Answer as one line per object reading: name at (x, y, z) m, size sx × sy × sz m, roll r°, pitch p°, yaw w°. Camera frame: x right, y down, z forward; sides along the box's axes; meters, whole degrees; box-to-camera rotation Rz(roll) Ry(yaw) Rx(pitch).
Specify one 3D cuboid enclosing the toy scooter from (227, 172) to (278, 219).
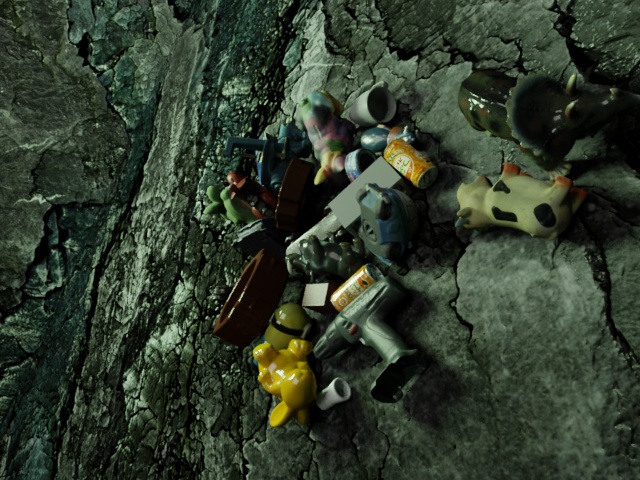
toy scooter at (-0.175, -0.111, 1.386) m, size 0.075 × 0.184 × 0.135 m, roll -52°, pitch -2°, yaw 11°

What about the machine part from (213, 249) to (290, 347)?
machine part at (-0.156, 0.137, 1.247) m, size 0.201 × 0.087 × 0.201 m, roll -45°, pitch 18°, yaw 54°

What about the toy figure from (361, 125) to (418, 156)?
toy figure at (0.154, -0.216, 1.159) m, size 0.058 × 0.064 × 0.155 m, roll -37°, pitch 30°, yaw -30°

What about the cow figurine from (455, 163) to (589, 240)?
cow figurine at (0.301, -0.053, 0.855) m, size 0.195 × 0.085 × 0.127 m, roll 27°, pitch 92°, yaw 49°

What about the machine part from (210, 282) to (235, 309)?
machine part at (-0.238, 0.142, 1.387) m, size 0.039 × 0.138 × 0.084 m, roll 27°, pitch 84°, yaw 12°

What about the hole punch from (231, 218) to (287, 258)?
hole punch at (-0.141, -0.012, 1.364) m, size 0.142 × 0.115 × 0.092 m, roll -22°, pitch 45°, yaw 43°

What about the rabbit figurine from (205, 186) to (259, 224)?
rabbit figurine at (-0.247, -0.090, 1.530) m, size 0.170 × 0.159 × 0.121 m, roll -22°, pitch 61°, yaw 62°

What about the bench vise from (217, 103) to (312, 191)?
bench vise at (-0.143, -0.235, 1.394) m, size 0.129 × 0.241 × 0.223 m, roll 96°, pitch -179°, yaw -76°

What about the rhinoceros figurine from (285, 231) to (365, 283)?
rhinoceros figurine at (0.011, 0.040, 1.146) m, size 0.191 × 0.073 × 0.112 m, roll 5°, pitch 104°, yaw 34°

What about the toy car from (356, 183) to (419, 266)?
toy car at (0.135, -0.041, 1.029) m, size 0.103 × 0.161 × 0.109 m, roll -24°, pitch 35°, yaw -20°

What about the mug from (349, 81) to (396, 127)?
mug at (0.117, -0.314, 1.250) m, size 0.107 × 0.081 × 0.109 m, roll -4°, pitch 70°, yaw 60°

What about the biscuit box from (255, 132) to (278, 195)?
biscuit box at (-0.139, -0.216, 1.523) m, size 0.059 × 0.062 × 0.203 m, roll -43°, pitch 40°, yaw 28°

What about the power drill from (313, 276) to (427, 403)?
power drill at (0.093, 0.193, 0.976) m, size 0.232 × 0.086 × 0.207 m, roll -50°, pitch 30°, yaw 14°

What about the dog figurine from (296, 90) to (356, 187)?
dog figurine at (0.017, -0.223, 1.242) m, size 0.108 × 0.191 × 0.219 m, roll -27°, pitch 34°, yaw 24°

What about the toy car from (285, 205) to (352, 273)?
toy car at (-0.003, -0.004, 1.229) m, size 0.202 × 0.053 × 0.089 m, roll -38°, pitch 58°, yaw 30°

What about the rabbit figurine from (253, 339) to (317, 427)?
rabbit figurine at (-0.061, 0.282, 1.047) m, size 0.173 × 0.122 × 0.162 m, roll -179°, pitch 94°, yaw -68°

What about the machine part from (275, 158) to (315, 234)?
machine part at (-0.056, -0.104, 1.281) m, size 0.179 × 0.056 × 0.179 m, roll 13°, pitch -89°, yaw -84°

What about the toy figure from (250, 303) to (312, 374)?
toy figure at (-0.089, 0.217, 1.170) m, size 0.180 × 0.089 × 0.082 m, roll -49°, pitch 45°, yaw 16°

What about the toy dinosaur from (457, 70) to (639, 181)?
toy dinosaur at (0.299, -0.216, 0.864) m, size 0.131 × 0.192 × 0.405 m, roll -56°, pitch 38°, yaw 8°
